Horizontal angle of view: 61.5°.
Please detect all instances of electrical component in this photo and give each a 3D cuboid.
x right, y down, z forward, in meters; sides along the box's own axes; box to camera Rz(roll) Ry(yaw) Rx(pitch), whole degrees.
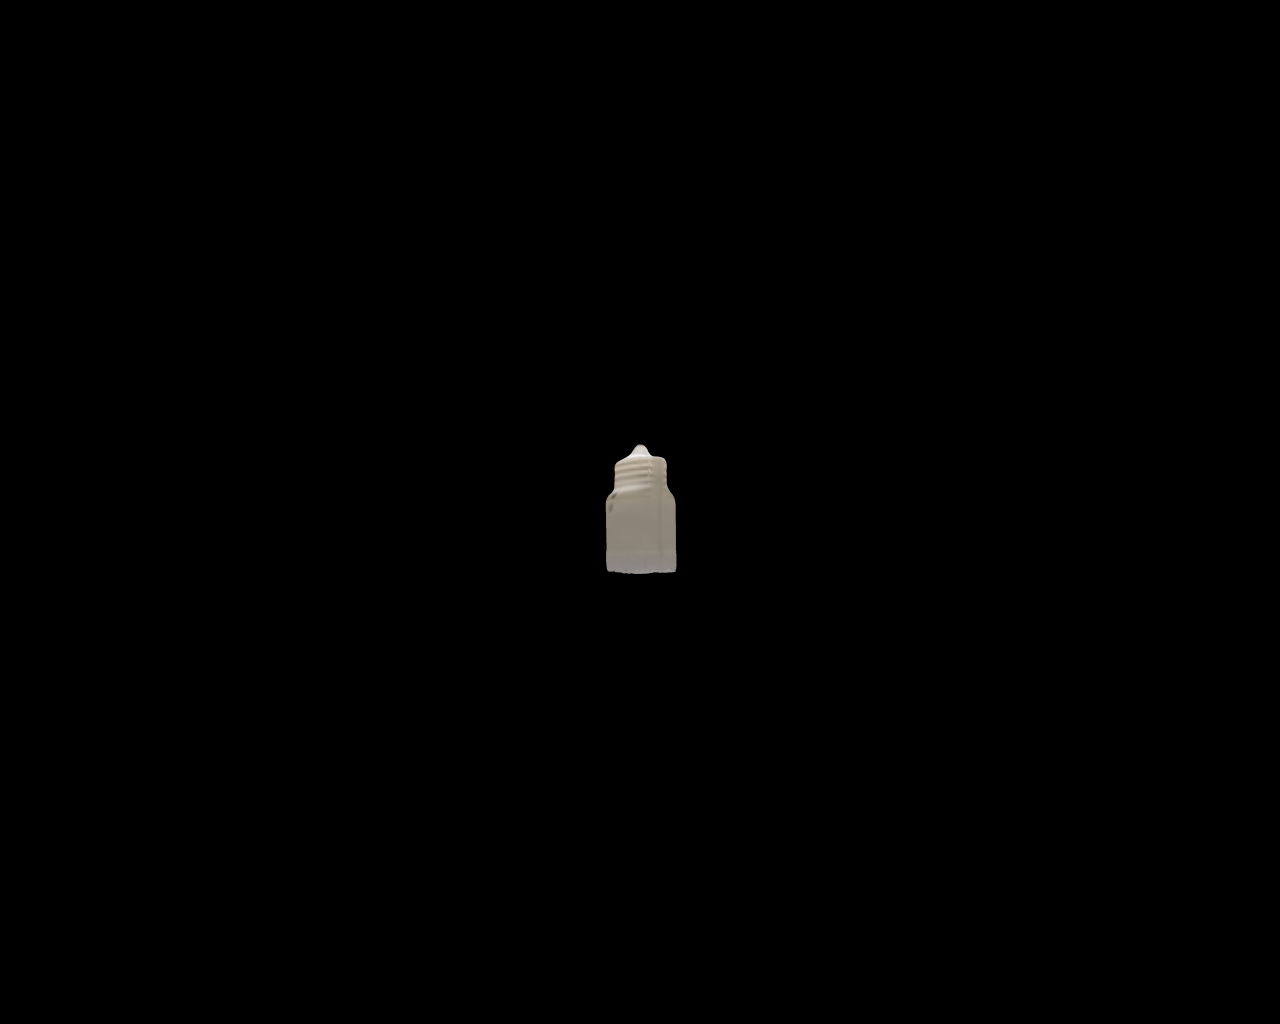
[{"bbox_3d":[0.001,-0.003,0.650,0.043,0.081,0.043,0,-5,0],"label":"electrical component"}]
